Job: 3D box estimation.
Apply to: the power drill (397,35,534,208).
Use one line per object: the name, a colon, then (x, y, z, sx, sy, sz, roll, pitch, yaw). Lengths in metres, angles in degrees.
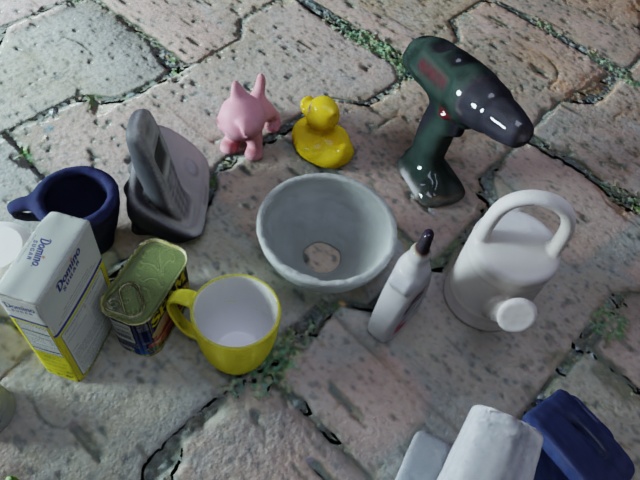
power drill: (0.169, -0.142, 0.735, 0.076, 0.208, 0.229, -16, 58, -17)

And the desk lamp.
desk lamp: (0.102, 0.231, 0.456, 0.117, 0.213, 0.203, 25, 55, 11)

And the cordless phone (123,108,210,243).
cordless phone: (-0.183, -0.098, 0.673, 0.094, 0.185, 0.147, 0, 55, -7)

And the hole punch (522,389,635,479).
hole punch: (0.249, 0.206, 0.569, 0.101, 0.091, 0.108, -28, 62, -24)

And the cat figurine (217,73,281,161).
cat figurine: (-0.098, -0.173, 0.778, 0.067, 0.118, 0.128, 17, 54, 6)

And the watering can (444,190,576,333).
watering can: (0.213, 0.022, 0.632, 0.101, 0.194, 0.172, -6, 55, -11)

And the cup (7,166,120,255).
cup: (-0.285, -0.022, 0.661, 0.118, 0.095, 0.091, -9, 56, -13)

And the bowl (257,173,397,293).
bowl: (0.006, 0.002, 0.693, 0.167, 0.075, 0.167, 4, 54, -5)

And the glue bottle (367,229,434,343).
glue bottle: (0.095, 0.044, 0.614, 0.037, 0.173, 0.078, 34, 58, 17)

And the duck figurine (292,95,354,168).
duck figurine: (0.007, -0.158, 0.801, 0.078, 0.086, 0.104, -33, 64, -26)
